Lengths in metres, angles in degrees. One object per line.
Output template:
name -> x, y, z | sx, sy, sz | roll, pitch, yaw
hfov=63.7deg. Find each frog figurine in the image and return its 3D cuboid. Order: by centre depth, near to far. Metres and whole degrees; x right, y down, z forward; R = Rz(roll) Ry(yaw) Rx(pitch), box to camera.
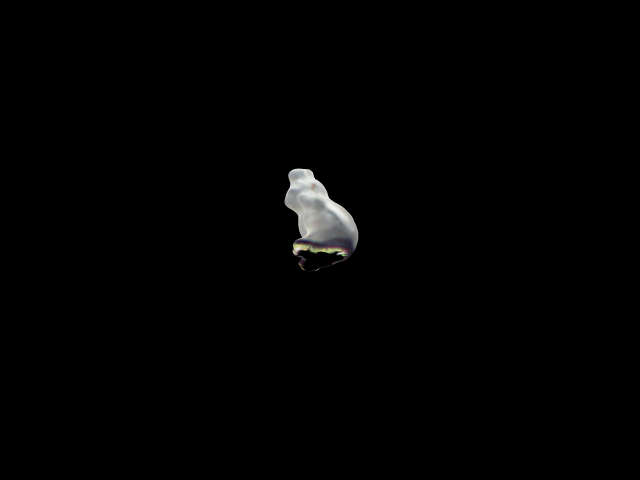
frog figurine -> 0.003, -0.043, 0.850 | 0.122, 0.162, 0.135 | -12, -26, 25
